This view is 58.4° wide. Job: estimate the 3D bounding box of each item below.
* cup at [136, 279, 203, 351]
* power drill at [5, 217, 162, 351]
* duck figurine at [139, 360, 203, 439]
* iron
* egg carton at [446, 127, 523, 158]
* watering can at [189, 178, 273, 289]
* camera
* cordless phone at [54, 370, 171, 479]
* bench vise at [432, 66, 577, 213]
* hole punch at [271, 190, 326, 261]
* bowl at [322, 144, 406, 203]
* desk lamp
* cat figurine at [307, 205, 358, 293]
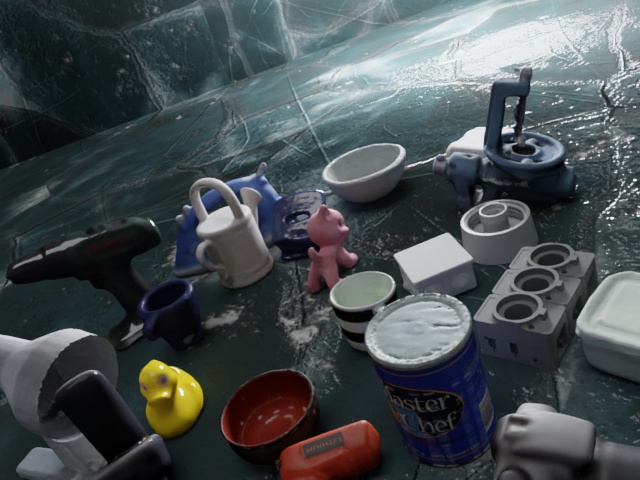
[{"bbox_3d":[-0.222,0.129,0.867,0.091,0.095,0.118,-11,29,18],"label":"cup"},{"bbox_3d":[-0.349,0.071,0.935,0.230,0.209,0.075,-34,30,-22],"label":"power drill"},{"bbox_3d":[-0.203,0.194,0.748,0.077,0.086,0.104,-21,28,0],"label":"duck figurine"},{"bbox_3d":[-0.183,-0.039,1.090,0.258,0.142,0.118,-26,28,-9],"label":"iron"},{"bbox_3d":[0.304,-0.155,1.037,0.107,0.069,0.149,-36,31,-26],"label":"egg carton"},{"bbox_3d":[-0.159,-0.025,0.991,0.100,0.194,0.173,-13,29,15],"label":"watering can"},{"bbox_3d":[0.204,0.198,0.444,0.136,0.101,0.143,-1,34,33],"label":"camera"},{"bbox_3d":[-0.251,0.231,0.608,0.148,0.185,0.093,-34,30,-22],"label":"cordless phone"},{"bbox_3d":[0.271,-0.143,0.876,0.207,0.220,0.121,-15,28,12],"label":"bench vise"},{"bbox_3d":[-0.031,-0.028,1.020,0.108,0.091,0.101,-13,29,15],"label":"hole punch"},{"bbox_3d":[0.093,-0.120,1.115,0.167,0.075,0.167,-16,28,9],"label":"bowl"},{"bbox_3d":[-0.324,0.198,0.686,0.202,0.214,0.118,-5,32,29],"label":"desk lamp"},{"bbox_3d":[0.008,0.003,0.908,0.067,0.118,0.128,-7,31,25],"label":"cat figurine"}]
